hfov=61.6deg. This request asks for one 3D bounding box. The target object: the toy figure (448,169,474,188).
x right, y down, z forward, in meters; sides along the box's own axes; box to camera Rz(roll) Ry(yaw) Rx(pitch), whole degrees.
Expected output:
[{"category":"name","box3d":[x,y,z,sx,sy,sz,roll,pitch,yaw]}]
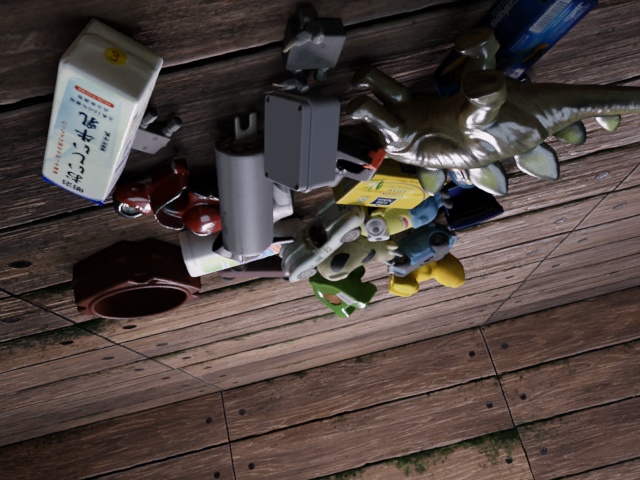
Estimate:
[{"category":"toy figure","box3d":[0.229,-0.135,0.887,0.058,0.064,0.154,-54,147,1]}]

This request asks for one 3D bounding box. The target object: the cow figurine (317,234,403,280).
[{"category":"cow figurine","box3d":[0.077,0.015,1.059,0.195,0.127,0.085,-31,171,-31]}]

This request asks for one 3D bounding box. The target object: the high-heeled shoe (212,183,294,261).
[{"category":"high-heeled shoe","box3d":[-0.113,-0.052,0.849,0.145,0.086,0.248,-3,141,-3]}]

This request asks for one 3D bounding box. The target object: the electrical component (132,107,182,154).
[{"category":"electrical component","box3d":[-0.220,-0.131,0.669,0.094,0.021,0.063,-29,155,32]}]

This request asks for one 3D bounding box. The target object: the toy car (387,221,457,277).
[{"category":"toy car","box3d":[0.204,0.005,1.153,0.162,0.103,0.109,-26,160,1]}]

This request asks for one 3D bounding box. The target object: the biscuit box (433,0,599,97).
[{"category":"biscuit box","box3d":[0.222,-0.234,0.639,0.059,0.063,0.202,-1,154,-29]}]

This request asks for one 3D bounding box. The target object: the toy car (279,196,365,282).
[{"category":"toy car","box3d":[-0.002,-0.003,0.940,0.201,0.073,0.056,-41,147,29]}]

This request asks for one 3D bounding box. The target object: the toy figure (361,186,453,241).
[{"category":"toy figure","box3d":[0.151,-0.057,1.004,0.180,0.089,0.082,-24,115,1]}]

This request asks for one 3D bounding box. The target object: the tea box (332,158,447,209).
[{"category":"tea box","box3d":[0.110,-0.104,0.879,0.169,0.068,0.098,0,154,-34]}]

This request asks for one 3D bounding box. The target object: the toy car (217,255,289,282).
[{"category":"toy car","box3d":[-0.119,0.057,1.147,0.202,0.053,0.089,0,159,-23]}]

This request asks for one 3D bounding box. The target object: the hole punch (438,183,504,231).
[{"category":"hole punch","box3d":[0.302,-0.065,1.073,0.142,0.092,0.115,-23,161,12]}]

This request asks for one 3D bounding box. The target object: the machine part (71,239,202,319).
[{"category":"machine part","box3d":[-0.346,0.084,1.027,0.201,0.087,0.201,-22,156,21]}]

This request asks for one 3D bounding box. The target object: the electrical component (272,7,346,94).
[{"category":"electrical component","box3d":[-0.012,-0.204,0.588,0.078,0.045,0.102,-3,156,-23]}]

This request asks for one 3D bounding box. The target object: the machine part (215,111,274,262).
[{"category":"machine part","box3d":[-0.103,-0.063,0.745,0.079,0.079,0.243,-8,131,-16]}]

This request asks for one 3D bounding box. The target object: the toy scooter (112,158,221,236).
[{"category":"toy scooter","box3d":[-0.195,-0.066,0.778,0.184,0.075,0.135,10,146,-38]}]

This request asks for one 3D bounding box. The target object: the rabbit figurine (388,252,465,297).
[{"category":"rabbit figurine","box3d":[0.251,0.061,1.250,0.173,0.162,0.121,7,157,6]}]

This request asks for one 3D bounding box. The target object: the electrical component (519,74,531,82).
[{"category":"electrical component","box3d":[0.260,-0.189,0.794,0.119,0.048,0.074,-26,157,30]}]

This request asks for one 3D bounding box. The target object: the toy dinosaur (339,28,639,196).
[{"category":"toy dinosaur","box3d":[0.196,-0.140,0.629,0.472,0.105,0.198,2,152,35]}]

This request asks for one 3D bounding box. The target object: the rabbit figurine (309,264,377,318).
[{"category":"rabbit figurine","box3d":[0.051,0.057,1.152,0.159,0.170,0.121,32,146,-2]}]
